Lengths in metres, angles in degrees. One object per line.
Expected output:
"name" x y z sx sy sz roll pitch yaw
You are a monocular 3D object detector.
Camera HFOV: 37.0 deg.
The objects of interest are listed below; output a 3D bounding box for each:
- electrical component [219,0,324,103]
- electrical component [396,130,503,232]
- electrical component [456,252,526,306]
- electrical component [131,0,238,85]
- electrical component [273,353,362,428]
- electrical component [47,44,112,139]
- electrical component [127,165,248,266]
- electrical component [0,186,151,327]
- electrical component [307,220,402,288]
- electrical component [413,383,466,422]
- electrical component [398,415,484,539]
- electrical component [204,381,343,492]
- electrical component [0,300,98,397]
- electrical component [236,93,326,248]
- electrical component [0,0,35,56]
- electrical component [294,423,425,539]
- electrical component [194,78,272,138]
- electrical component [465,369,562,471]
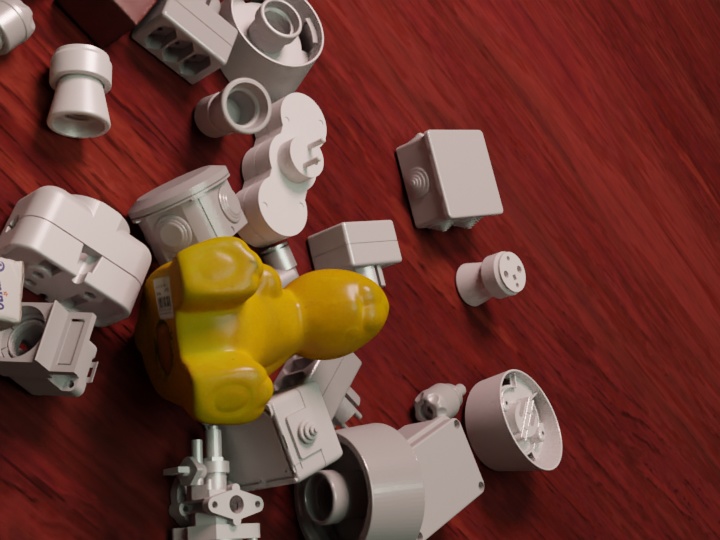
"electrical component" -0.082 -0.200 0.934 0.099 0.064 0.099 16 58 -28
"electrical component" 0.087 -0.089 1.061 0.100 0.048 0.099 -8 81 -47
"electrical component" 0.129 0.009 1.064 0.045 0.055 0.045 18 63 -41
"electrical component" -0.137 -0.205 0.874 0.066 0.047 0.076 36 52 -32
"electrical component" -0.026 0.103 0.875 0.076 0.047 0.065 49 47 -22
"electrical component" -0.203 -0.129 0.779 0.045 0.045 0.055 15 65 -42
"electrical component" -0.127 -0.042 0.801 0.080 0.080 0.051 -39 109 -46
"electrical component" -0.195 -0.012 0.737 0.095 0.054 0.059 37 52 -31
"electrical component" 0.000 0.000 0.939 0.066 0.047 0.076 -6 79 -48
"electrical component" 0.077 0.119 0.985 0.061 0.035 0.035 -23 93 -50
"electrical component" 0.046 0.180 0.913 0.113 0.057 0.078 -25 95 -47
"electrical component" -0.058 0.122 0.798 0.061 0.096 0.061 -21 91 -48
"electrical component" -0.205 0.052 0.691 0.063 0.081 0.042 60 36 -56
"electrical component" -0.056 -0.089 0.895 0.052 0.074 0.138 33 54 -34
"electrical component" -0.256 -0.163 0.745 0.035 0.035 0.061 53 48 -18
"electrical component" -0.008 0.173 0.827 0.060 0.108 0.108 4 73 -39
"electrical component" -0.105 -0.127 0.863 0.044 0.065 0.044 1 88 -33
"electrical component" 0.149 0.145 1.027 0.099 0.064 0.099 18 63 -41
